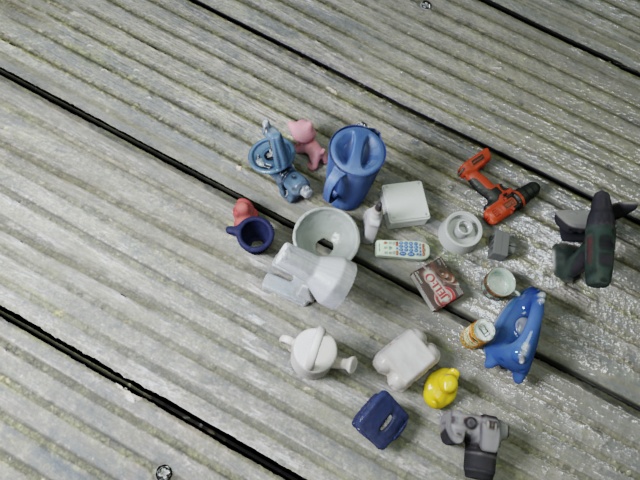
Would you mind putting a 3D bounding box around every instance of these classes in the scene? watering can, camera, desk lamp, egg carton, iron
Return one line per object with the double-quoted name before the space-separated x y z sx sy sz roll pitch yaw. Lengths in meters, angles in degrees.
"watering can" -0.004 0.248 1.272 0.173 0.194 0.101 1 69 -5
"camera" 0.346 0.460 1.277 0.143 0.101 0.137 11 69 -1
"desk lamp" -0.028 0.084 1.320 0.203 0.213 0.118 23 69 3
"egg carton" 0.203 0.280 1.347 0.150 0.069 0.107 -37 77 -17
"iron" 0.490 0.203 1.366 0.118 0.141 0.258 26 69 5

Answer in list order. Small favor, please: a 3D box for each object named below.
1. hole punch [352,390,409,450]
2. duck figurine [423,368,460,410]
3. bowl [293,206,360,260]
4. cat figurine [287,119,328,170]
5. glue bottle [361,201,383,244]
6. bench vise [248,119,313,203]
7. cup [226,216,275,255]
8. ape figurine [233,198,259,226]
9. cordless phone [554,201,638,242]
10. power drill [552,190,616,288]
"hole punch" 0.140 0.403 1.283 0.101 0.091 0.109 40 71 10
"duck figurine" 0.287 0.340 1.324 0.077 0.086 0.105 36 70 8
"bowl" 0.013 0.005 1.428 0.167 0.075 0.167 2 69 -5
"cat figurine" -0.029 -0.262 1.502 0.067 0.118 0.127 -38 77 -17
"glue bottle" 0.132 -0.053 1.409 0.037 0.173 0.078 5 69 -3
"bench vise" -0.087 -0.202 1.419 0.207 0.220 0.121 29 69 6
"cup" -0.171 -0.002 1.402 0.118 0.095 0.092 10 69 -2
"ape figurine" -0.191 -0.070 1.427 0.076 0.092 0.078 25 69 4
"cordless phone" 0.703 -0.065 1.465 0.147 0.185 0.094 -2 70 -6
"power drill" 0.656 0.018 1.417 0.075 0.208 0.229 6 69 -3
